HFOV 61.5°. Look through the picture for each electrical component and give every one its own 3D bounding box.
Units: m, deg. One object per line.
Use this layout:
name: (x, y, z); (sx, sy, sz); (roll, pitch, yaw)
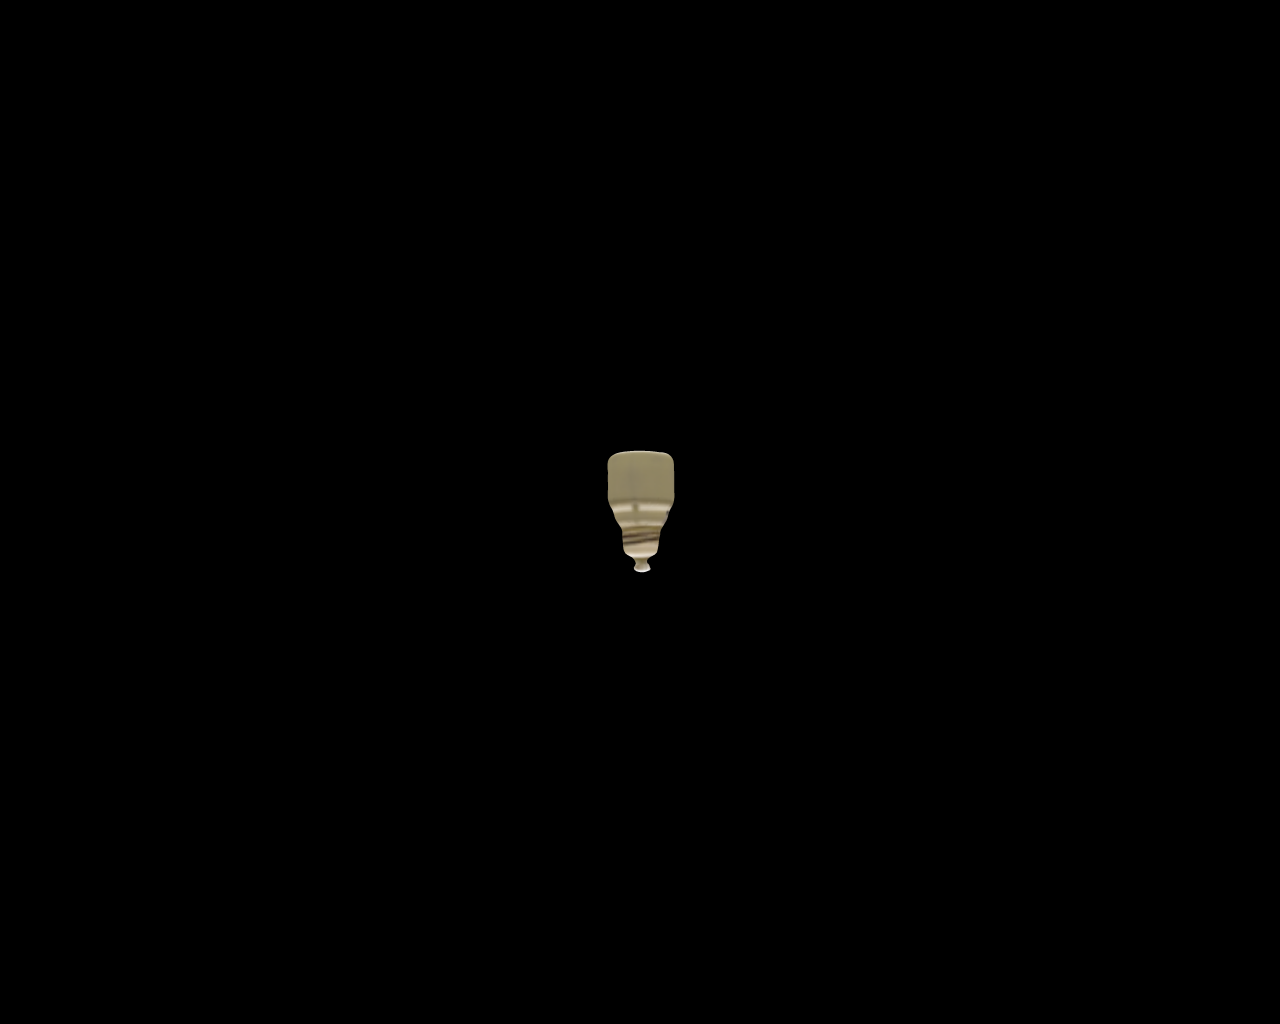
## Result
electrical component: (0.001, -0.003, 0.650); (0.040, 0.078, 0.040); (0, -5, 0)
